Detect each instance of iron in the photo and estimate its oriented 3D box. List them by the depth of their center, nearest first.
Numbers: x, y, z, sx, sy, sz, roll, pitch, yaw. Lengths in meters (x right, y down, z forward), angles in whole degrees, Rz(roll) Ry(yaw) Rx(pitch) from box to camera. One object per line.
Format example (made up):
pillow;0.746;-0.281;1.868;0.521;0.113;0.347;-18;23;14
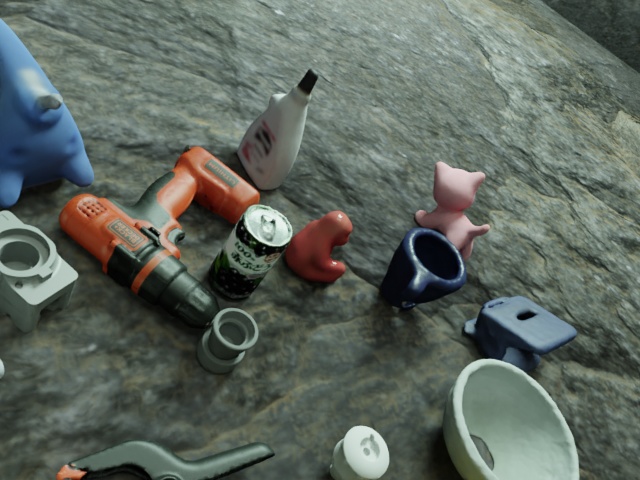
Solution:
iron;-0.322;-0.161;0.553;0.258;0.141;0.119;49;42;12

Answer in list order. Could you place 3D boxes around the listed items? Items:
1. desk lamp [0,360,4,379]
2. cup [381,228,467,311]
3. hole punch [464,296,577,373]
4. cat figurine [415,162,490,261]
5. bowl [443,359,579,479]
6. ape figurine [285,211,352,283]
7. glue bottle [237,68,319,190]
desk lamp;-0.300;0.045;0.330;0.118;0.213;0.204;48;42;11
cup;0.115;0.053;0.707;0.091;0.095;0.118;40;41;3
hole punch;0.264;0.118;0.758;0.109;0.091;0.101;-10;60;-40
cat figurine;0.202;-0.048;0.841;0.067;0.117;0.127;-3;56;-37
bowl;0.194;0.221;0.628;0.168;0.074;0.167;20;45;-20
ape figurine;0.006;0.002;0.677;0.076;0.092;0.077;17;45;-22
glue bottle;-0.046;-0.143;0.709;0.037;0.173;0.078;-18;65;-43
